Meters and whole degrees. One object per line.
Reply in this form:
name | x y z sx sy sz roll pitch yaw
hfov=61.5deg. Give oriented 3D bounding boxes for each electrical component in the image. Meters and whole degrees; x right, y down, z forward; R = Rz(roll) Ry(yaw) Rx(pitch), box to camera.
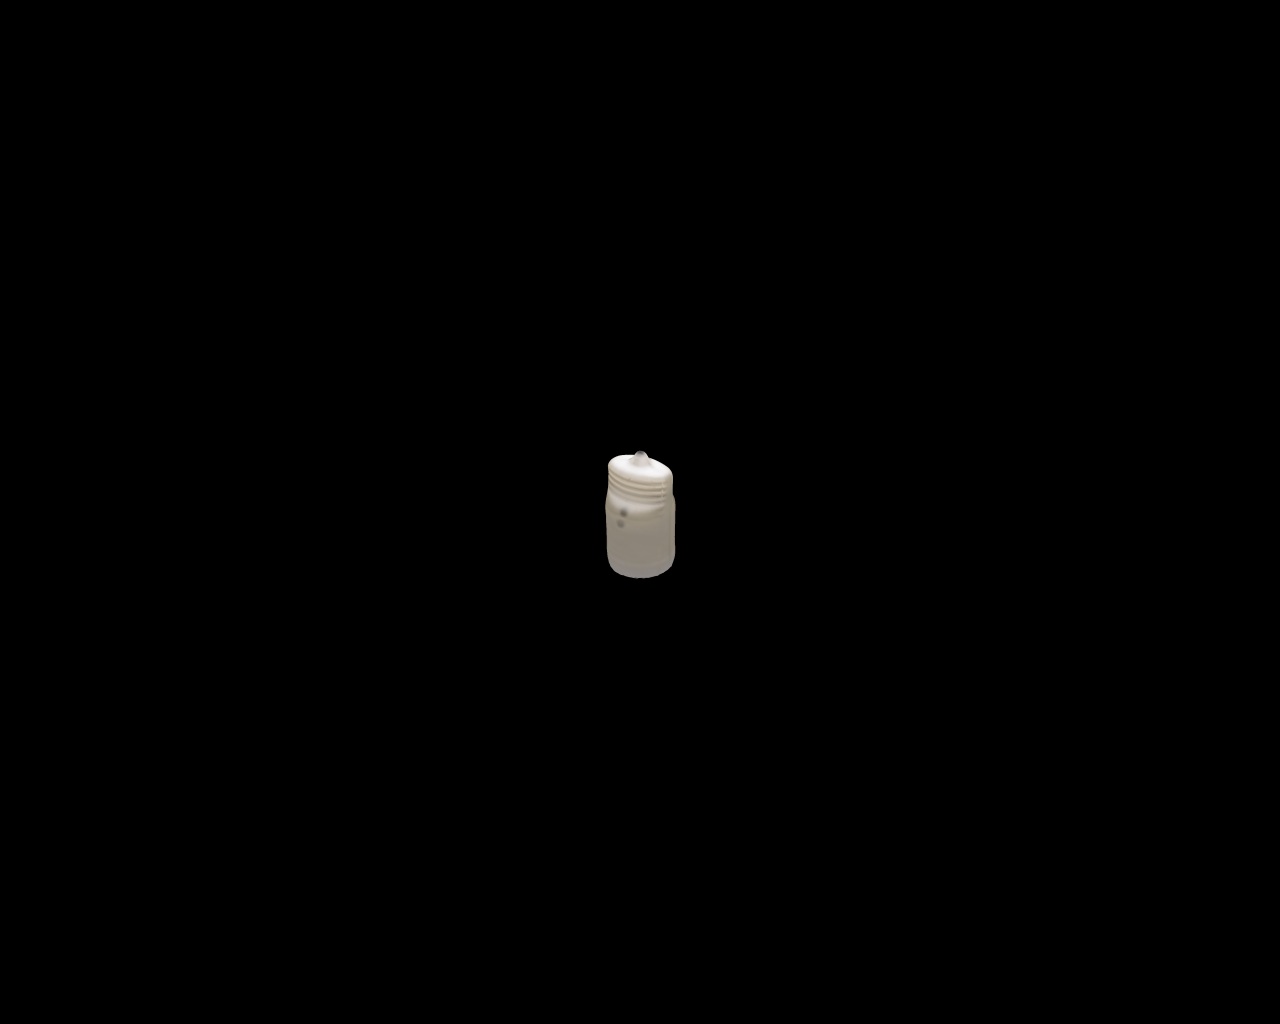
electrical component | 0.001 -0.003 0.650 0.043 0.080 0.043 0 31 0
